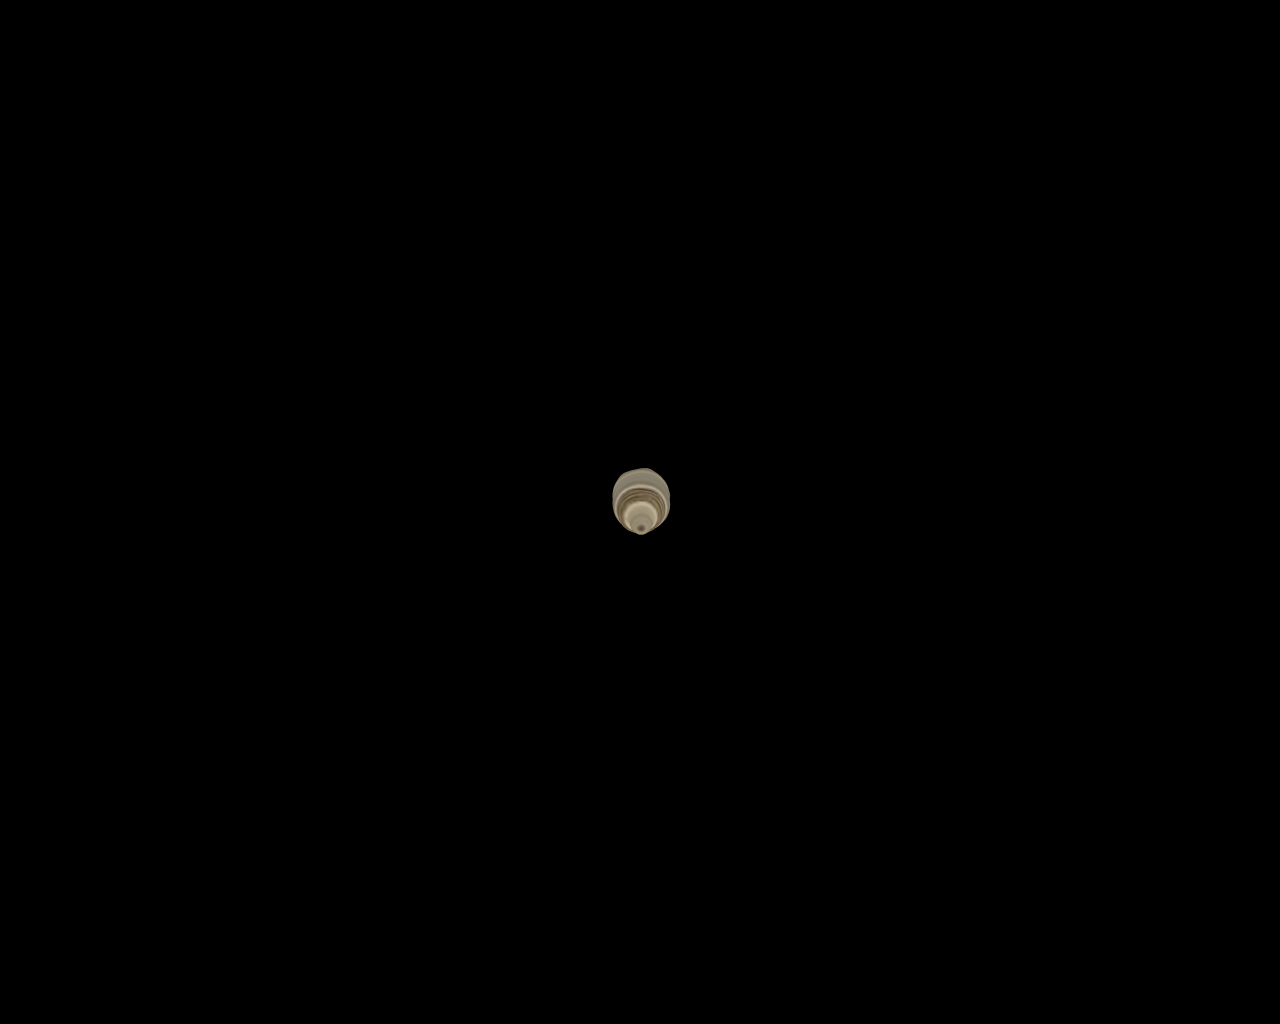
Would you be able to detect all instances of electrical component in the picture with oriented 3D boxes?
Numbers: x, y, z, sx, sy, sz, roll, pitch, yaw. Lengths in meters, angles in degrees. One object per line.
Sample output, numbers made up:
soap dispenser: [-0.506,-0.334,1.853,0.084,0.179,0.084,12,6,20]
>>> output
electrical component: [0.001,-0.003,0.650,0.035,0.035,0.061,0,24,0]
